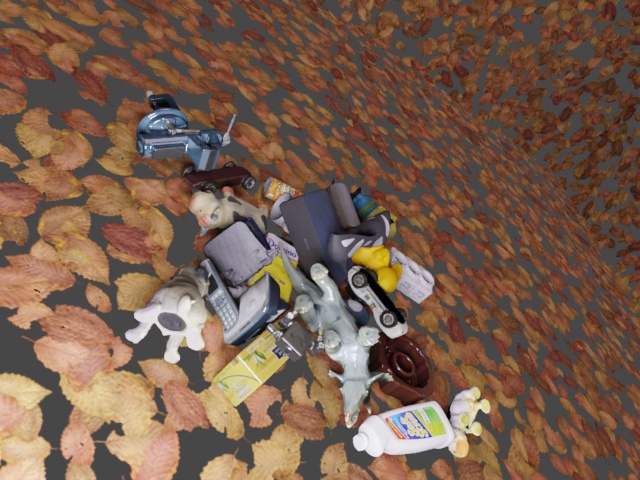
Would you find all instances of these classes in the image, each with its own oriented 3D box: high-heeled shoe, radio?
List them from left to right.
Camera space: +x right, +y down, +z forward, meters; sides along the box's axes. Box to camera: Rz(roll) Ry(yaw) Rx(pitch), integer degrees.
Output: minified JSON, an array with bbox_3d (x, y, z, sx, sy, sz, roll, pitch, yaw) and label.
[{"bbox_3d":[-0.003,-0.004,1.293,0.131,0.073,0.229,-34,107,-59],"label":"radio"},{"bbox_3d":[0.095,-0.030,1.281,0.086,0.145,0.249,16,52,29],"label":"high-heeled shoe"}]

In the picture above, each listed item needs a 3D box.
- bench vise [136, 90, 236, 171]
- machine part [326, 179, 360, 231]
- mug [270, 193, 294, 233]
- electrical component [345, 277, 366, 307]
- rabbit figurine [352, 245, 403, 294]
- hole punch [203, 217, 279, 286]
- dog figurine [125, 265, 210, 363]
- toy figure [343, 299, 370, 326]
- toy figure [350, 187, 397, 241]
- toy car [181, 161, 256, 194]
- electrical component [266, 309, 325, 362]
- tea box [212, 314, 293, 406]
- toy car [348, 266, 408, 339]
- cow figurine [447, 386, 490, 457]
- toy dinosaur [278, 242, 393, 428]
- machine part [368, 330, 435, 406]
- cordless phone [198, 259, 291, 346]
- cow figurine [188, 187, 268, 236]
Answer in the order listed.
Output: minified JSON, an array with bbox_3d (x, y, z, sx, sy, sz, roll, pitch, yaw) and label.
[{"bbox_3d":[-0.330,-0.265,1.242,0.224,0.128,0.241,-20,61,-25],"label":"bench vise"},{"bbox_3d":[0.063,-0.076,1.516,0.079,0.079,0.243,16,41,-36],"label":"machine part"},{"bbox_3d":[-0.060,-0.051,1.357,0.107,0.081,0.110,31,31,-33],"label":"mug"},{"bbox_3d":[0.098,0.129,1.377,0.063,0.021,0.094,-9,59,-50],"label":"electrical component"},{"bbox_3d":[0.145,0.078,1.401,0.162,0.122,0.173,38,13,-46],"label":"rabbit figurine"},{"bbox_3d":[-0.165,0.022,1.129,0.115,0.142,0.092,55,7,-7],"label":"hole punch"},{"bbox_3d":[-0.235,0.092,0.941,0.121,0.172,0.191,43,39,-22],"label":"dog figurine"},{"bbox_3d":[0.045,0.159,1.261,0.154,0.057,0.064,24,0,-25],"label":"toy figure"},{"bbox_3d":[0.151,-0.070,1.599,0.180,0.082,0.089,48,47,-4],"label":"toy figure"},{"bbox_3d":[-0.243,-0.144,1.287,0.089,0.053,0.202,39,31,20],"label":"toy car"},{"bbox_3d":[-0.040,0.174,0.986,0.102,0.045,0.078,47,32,6],"label":"electrical component"},{"bbox_3d":[-0.107,0.218,0.996,0.068,0.098,0.169,47,35,5],"label":"tea box"},{"bbox_3d":[0.137,0.144,1.288,0.202,0.056,0.073,53,25,18],"label":"toy car"},{"bbox_3d":[0.321,0.424,1.243,0.068,0.098,0.167,46,52,-6],"label":"cow figurine"},{"bbox_3d":[0.028,0.185,1.141,0.131,0.192,0.405,-23,54,-10],"label":"toy dinosaur"},{"bbox_3d":[0.188,0.296,1.260,0.179,0.056,0.179,27,36,-22],"label":"machine part"},{"bbox_3d":[-0.158,0.094,1.033,0.184,0.146,0.088,55,29,15],"label":"cordless phone"},{"bbox_3d":[-0.206,-0.052,1.204,0.195,0.085,0.127,24,36,-34],"label":"cow figurine"}]
